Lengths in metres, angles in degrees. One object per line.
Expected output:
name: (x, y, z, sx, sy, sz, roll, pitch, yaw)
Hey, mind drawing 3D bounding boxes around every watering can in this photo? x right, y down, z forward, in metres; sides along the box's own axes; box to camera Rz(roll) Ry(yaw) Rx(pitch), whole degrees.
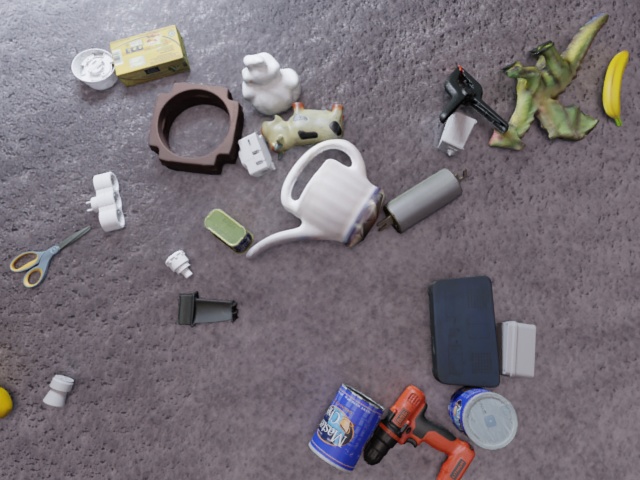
watering can: (0.004, -0.058, 1.156, 0.225, 0.103, 0.349, 32, 84, 7)

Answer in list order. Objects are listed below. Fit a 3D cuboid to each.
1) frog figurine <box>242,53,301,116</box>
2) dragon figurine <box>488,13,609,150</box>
frog figurine: (-0.115, -0.366, 1.200, 0.137, 0.158, 0.124, -6, 80, 1)
dragon figurine: (0.568, -0.349, 1.222, 0.411, 0.122, 0.242, -30, 96, -3)
